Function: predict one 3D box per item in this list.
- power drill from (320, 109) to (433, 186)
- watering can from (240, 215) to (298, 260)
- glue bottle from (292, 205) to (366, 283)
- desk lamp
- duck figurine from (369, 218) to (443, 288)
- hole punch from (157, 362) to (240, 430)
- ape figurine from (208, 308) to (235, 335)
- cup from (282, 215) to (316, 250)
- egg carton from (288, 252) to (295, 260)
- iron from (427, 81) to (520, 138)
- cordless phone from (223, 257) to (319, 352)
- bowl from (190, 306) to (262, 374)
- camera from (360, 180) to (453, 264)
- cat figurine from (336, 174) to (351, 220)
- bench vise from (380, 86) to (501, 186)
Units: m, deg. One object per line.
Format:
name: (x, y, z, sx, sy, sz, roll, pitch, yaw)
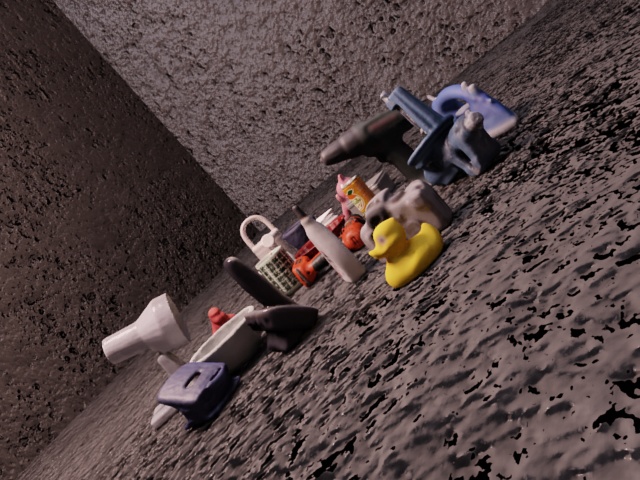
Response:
power drill: (0.146, -0.175, 1.224, 0.229, 0.208, 0.075, -41, 8, -1)
watering can: (-0.146, 0.010, 1.658, 0.101, 0.194, 0.172, -46, 9, -28)
glue bottle: (0.009, 0.004, 1.033, 0.037, 0.173, 0.078, -43, 9, -12)
desk lamp: (-0.341, 0.250, 1.222, 0.203, 0.213, 0.118, -42, 8, -7)
duck figurine: (0.118, 0.006, 0.824, 0.104, 0.086, 0.077, -42, 8, -4)
hole punch: (-0.211, 0.259, 1.001, 0.101, 0.091, 0.109, -35, 10, 37)
ape figurine: (-0.242, 0.207, 1.422, 0.078, 0.092, 0.076, -43, 8, -9)
cup: (-0.035, -0.011, 1.605, 0.117, 0.095, 0.092, -36, 10, 33)
egg carton: (-0.113, 0.091, 1.518, 0.107, 0.069, 0.150, -46, 10, -32)
iron: (0.315, -0.279, 1.219, 0.119, 0.141, 0.258, -43, 8, -8)
cordless phone: (-0.102, 0.100, 1.001, 0.094, 0.185, 0.147, -46, 9, -27)
bowl: (-0.170, 0.211, 1.123, 0.167, 0.075, 0.167, -40, 8, 7)
camera: (0.142, -0.052, 0.966, 0.143, 0.101, 0.137, -36, 10, 32)
cat figurine: (0.079, -0.129, 1.618, 0.067, 0.118, 0.128, -36, 10, 34)
bench vise: (0.216, -0.212, 1.046, 0.207, 0.220, 0.122, -31, 13, 51)
